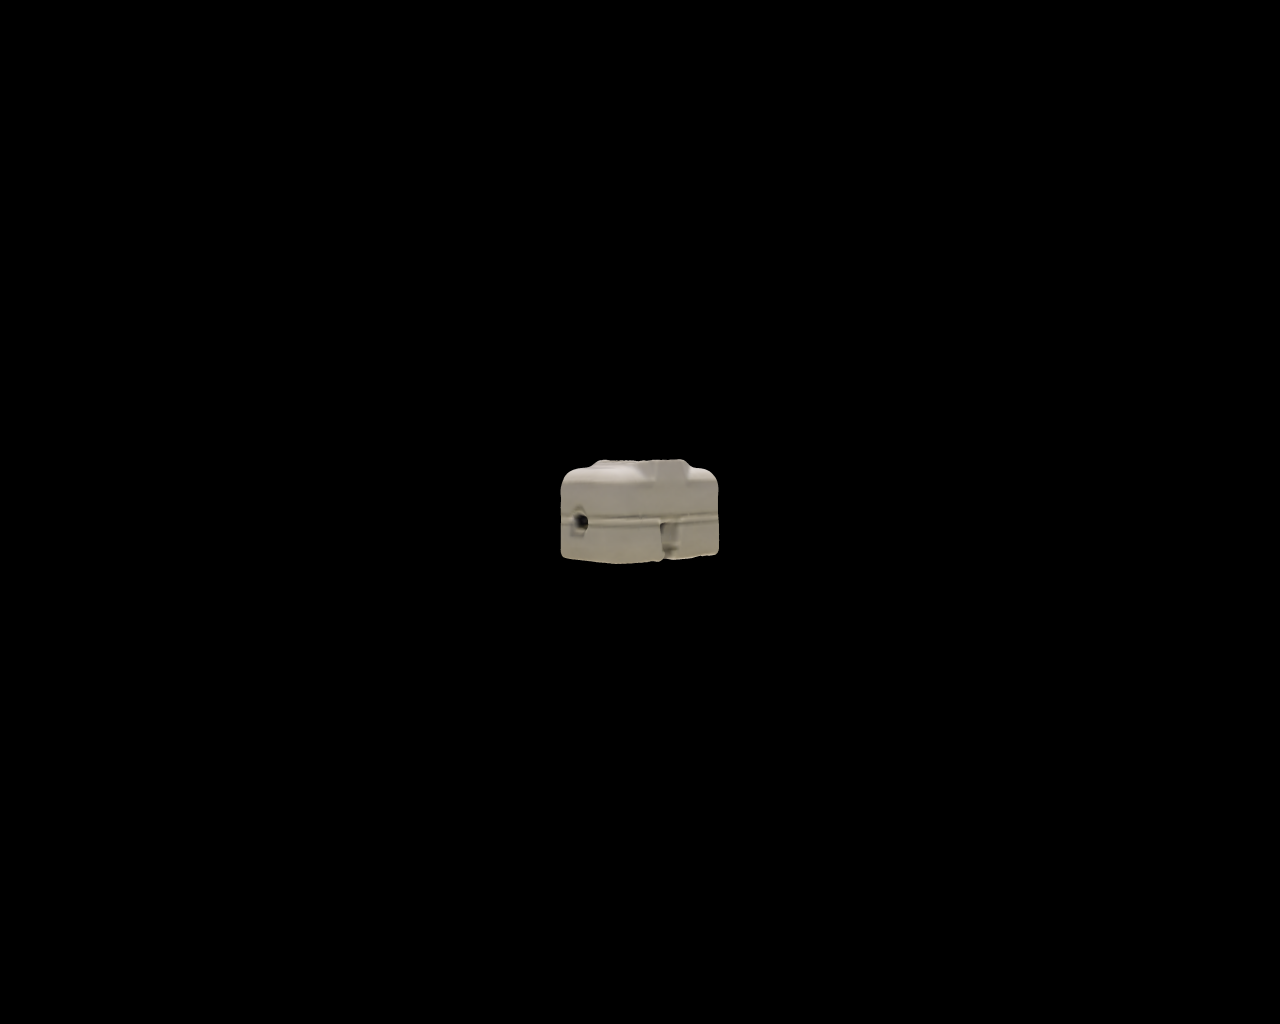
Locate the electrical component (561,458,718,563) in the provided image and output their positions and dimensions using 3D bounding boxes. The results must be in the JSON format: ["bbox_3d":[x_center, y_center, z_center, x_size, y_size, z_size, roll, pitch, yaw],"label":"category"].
[{"bbox_3d":[0.001,-0.003,0.650,0.095,0.059,0.053,-2,3,-40],"label":"electrical component"}]
